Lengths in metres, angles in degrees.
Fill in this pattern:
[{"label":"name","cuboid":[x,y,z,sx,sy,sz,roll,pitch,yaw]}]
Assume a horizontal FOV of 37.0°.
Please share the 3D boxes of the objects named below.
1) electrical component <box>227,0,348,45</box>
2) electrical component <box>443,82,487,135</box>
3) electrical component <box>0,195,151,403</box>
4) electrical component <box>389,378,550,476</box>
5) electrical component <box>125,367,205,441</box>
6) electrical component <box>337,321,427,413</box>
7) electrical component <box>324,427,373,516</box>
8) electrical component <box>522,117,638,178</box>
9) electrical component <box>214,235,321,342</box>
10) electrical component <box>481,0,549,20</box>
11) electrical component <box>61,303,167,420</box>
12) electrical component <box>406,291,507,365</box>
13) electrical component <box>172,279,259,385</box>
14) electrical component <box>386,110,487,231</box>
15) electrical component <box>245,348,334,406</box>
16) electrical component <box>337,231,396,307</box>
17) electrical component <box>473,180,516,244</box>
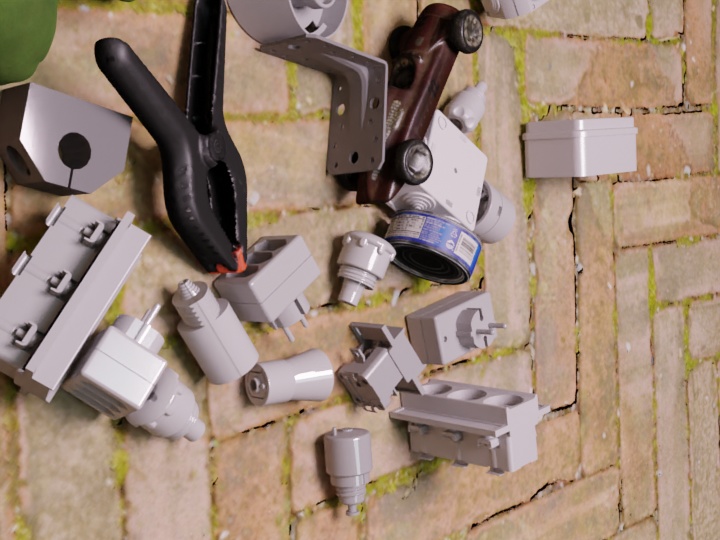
[{"label":"electrical component","cuboid":[-0.055,-0.231,0.873,0.099,0.064,0.099,-9,101,-57]},{"label":"electrical component","cuboid":[0.105,-0.159,1.034,0.035,0.035,0.061,55,52,-29]},{"label":"electrical component","cuboid":[-0.199,0.016,0.709,0.063,0.079,0.121,31,65,-8]},{"label":"electrical component","cuboid":[0.099,0.140,0.966,0.079,0.121,0.063,-15,103,-44]},{"label":"electrical component","cuboid":[-0.138,0.104,0.788,0.062,0.048,0.048,49,58,-41]},{"label":"electrical component","cuboid":[0.017,0.086,0.942,0.063,0.042,0.081,-48,121,-29]},{"label":"electrical component","cuboid":[-0.009,0.170,0.917,0.040,0.040,0.078,-9,97,-44]},{"label":"electrical component","cuboid":[0.232,-0.129,1.128,0.113,0.078,0.057,-10,100,-44]},{"label":"electrical component","cuboid":[-0.065,0.021,0.857,0.065,0.047,0.076,-46,120,-34]},{"label":"electrical component","cuboid":[0.150,-0.284,1.048,0.080,0.080,0.051,-48,127,-33]},{"label":"electrical component","cuboid":[-0.161,0.056,0.742,0.047,0.066,0.076,35,63,-15]},{"label":"electrical component","cuboid":[0.101,0.054,1.000,0.083,0.076,0.047,-22,105,-43]},{"label":"electrical component","cuboid":[-0.114,0.042,0.812,0.043,0.043,0.081,-45,120,-35]},{"label":"electrical component","cuboid":[0.069,-0.086,0.978,0.100,0.048,0.099,37,55,-38]},{"label":"electrical component","cuboid":[-0.059,0.089,0.868,0.065,0.044,0.044,-5,94,-40]},{"label":"electrical component","cuboid":[0.000,0.000,0.925,0.048,0.048,0.062,29,78,-41]},{"label":"electrical component","cuboid":[0.116,-0.056,1.032,0.047,0.055,0.055,26,72,-45]}]
